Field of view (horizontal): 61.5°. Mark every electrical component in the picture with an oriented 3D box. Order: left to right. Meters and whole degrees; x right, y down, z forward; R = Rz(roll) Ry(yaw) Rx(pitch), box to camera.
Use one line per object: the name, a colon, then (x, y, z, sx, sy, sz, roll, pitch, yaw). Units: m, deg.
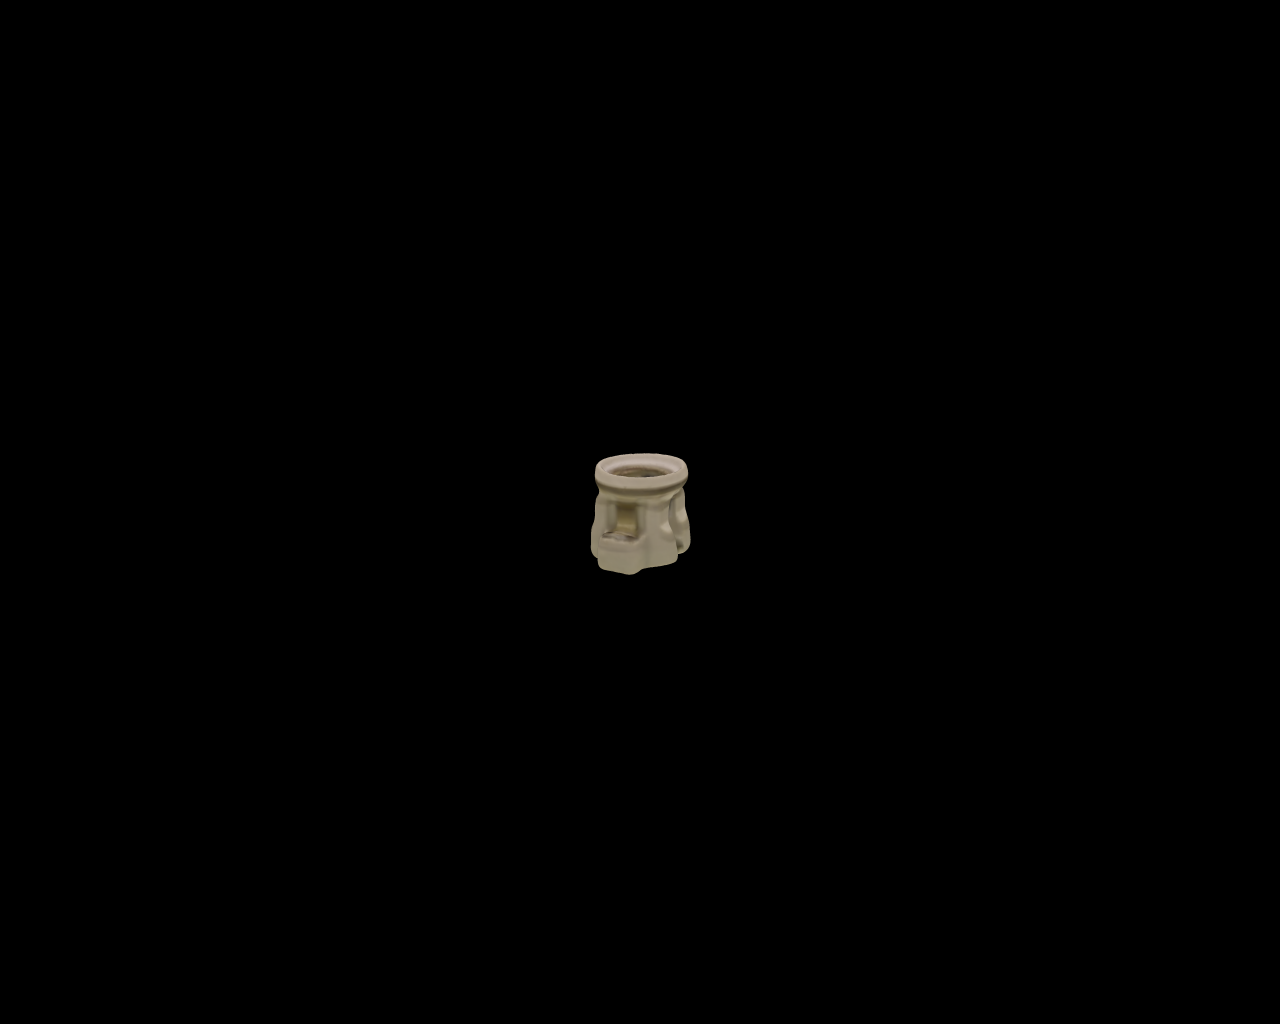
electrical component: (0.001, -0.003, 0.650, 0.058, 0.056, 0.078, 8, 20, 22)
